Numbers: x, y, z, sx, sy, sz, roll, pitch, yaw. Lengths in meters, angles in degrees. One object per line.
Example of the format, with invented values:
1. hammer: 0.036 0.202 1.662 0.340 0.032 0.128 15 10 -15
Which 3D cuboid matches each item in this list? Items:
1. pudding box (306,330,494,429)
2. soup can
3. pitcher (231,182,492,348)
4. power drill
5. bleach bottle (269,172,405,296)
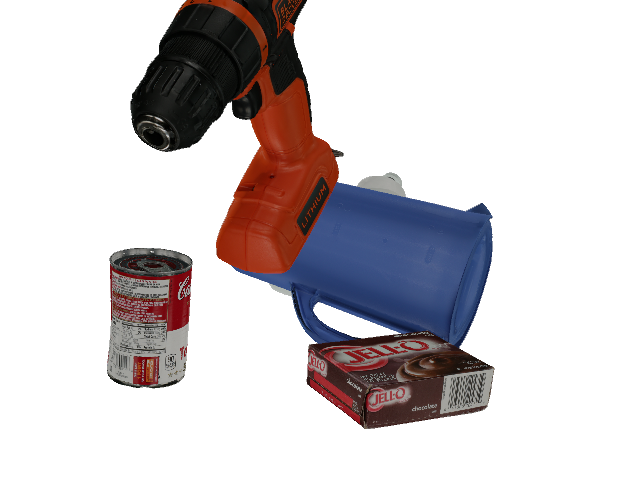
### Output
1. pudding box: 0.058 0.102 0.802 0.113 0.039 0.090 -2 16 -29
2. soup can: -0.143 0.064 0.890 0.068 0.102 0.068 5 15 -1
3. pitcher: 0.033 0.019 1.012 0.243 0.145 0.149 16 21 18
4. power drill: -0.040 -0.068 0.614 0.057 0.184 0.188 14 -39 18
5. bleach bottle: 0.033 -0.018 1.336 0.103 0.068 0.250 13 36 23
